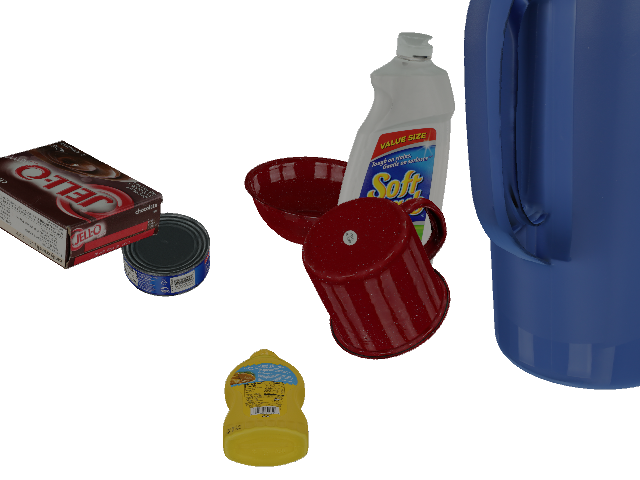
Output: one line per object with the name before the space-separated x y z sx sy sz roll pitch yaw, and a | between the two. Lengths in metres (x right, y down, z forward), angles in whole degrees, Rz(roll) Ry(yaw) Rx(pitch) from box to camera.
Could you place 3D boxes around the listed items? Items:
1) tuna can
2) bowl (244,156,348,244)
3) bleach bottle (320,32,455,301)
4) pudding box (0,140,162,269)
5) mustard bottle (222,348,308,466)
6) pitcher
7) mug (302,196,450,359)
tuna can | -0.150 0.014 1.045 0.086 0.034 0.086 2 44 -2
bowl | -0.006 -0.038 1.185 0.162 0.055 0.162 5 27 -3
bleach bottle | 0.061 -0.060 0.957 0.102 0.251 0.068 6 20 1
pudding box | -0.186 -0.028 0.772 0.114 0.039 0.089 25 30 29
mustard bottle | -0.066 0.187 1.265 0.096 0.058 0.191 -3 27 -2
pitcher | 0.140 -0.046 0.554 0.149 0.243 0.145 -3 22 0
mug | 0.046 0.016 0.763 0.117 0.081 0.093 -41 42 -15
